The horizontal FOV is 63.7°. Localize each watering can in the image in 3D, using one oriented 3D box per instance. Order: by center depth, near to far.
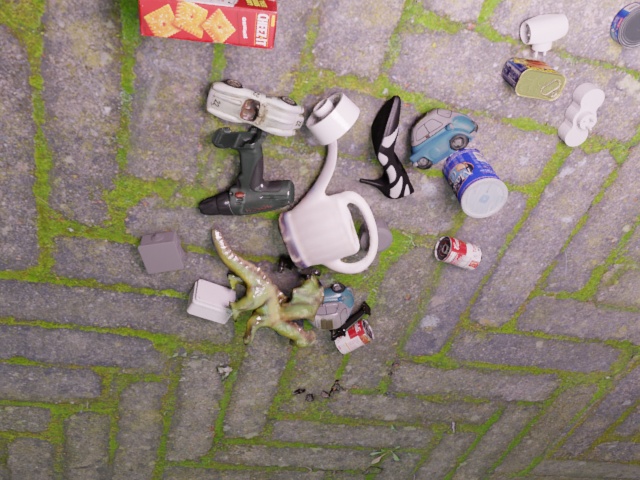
[{"bbox_3d":[0.004,-0.061,1.204,0.224,0.106,0.342,-18,112,10],"label":"watering can"}]

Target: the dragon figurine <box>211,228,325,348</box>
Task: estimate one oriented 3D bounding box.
[{"bbox_3d":[-0.110,0.132,1.297,0.242,0.125,0.402,-10,120,6],"label":"dragon figurine"}]
